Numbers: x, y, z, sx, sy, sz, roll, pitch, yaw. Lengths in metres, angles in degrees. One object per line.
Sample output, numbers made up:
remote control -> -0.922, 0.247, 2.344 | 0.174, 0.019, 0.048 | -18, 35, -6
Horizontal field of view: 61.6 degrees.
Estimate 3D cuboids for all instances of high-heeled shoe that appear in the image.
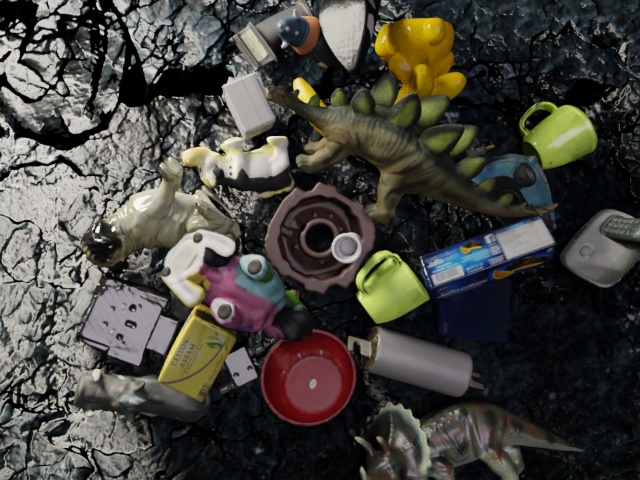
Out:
high-heeled shoe -> 0.072, -0.348, 0.836 | 0.145, 0.086, 0.248 | 14, 72, -52

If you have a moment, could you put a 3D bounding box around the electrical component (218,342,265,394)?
electrical component -> -0.126, 0.203, 0.859 | 0.094, 0.021, 0.063 | -26, 94, -10

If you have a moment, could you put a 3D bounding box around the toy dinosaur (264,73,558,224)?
toy dinosaur -> 0.134, -0.121, 0.813 | 0.471, 0.105, 0.198 | 27, 127, -15

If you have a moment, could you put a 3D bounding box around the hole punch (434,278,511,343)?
hole punch -> 0.255, 0.111, 0.897 | 0.116, 0.092, 0.142 | 3, 93, -7

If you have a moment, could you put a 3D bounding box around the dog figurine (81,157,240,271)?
dog figurine -> -0.240, -0.006, 0.813 | 0.172, 0.121, 0.190 | 43, 97, -4

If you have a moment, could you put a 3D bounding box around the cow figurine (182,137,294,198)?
cow figurine -> -0.127, -0.109, 0.841 | 0.167, 0.068, 0.098 | -8, 97, -9

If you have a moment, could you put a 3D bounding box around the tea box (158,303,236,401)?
tea box -> -0.174, 0.154, 0.776 | 0.068, 0.169, 0.098 | 29, 84, -9

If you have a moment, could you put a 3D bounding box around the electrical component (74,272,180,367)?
electrical component -> -0.285, 0.123, 0.814 | 0.134, 0.058, 0.115 | 22, 88, -9

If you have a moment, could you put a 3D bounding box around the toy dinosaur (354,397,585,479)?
toy dinosaur -> 0.232, 0.330, 0.881 | 0.405, 0.131, 0.192 | -17, 93, -16

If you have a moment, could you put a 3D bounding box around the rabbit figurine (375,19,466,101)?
rabbit figurine -> 0.165, -0.259, 0.863 | 0.122, 0.162, 0.173 | 4, 107, -22

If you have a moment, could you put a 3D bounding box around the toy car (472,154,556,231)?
toy car -> 0.340, -0.087, 0.907 | 0.161, 0.109, 0.103 | 49, 58, -14

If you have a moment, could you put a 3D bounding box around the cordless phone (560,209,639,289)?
cordless phone -> 0.511, 0.020, 0.893 | 0.146, 0.184, 0.088 | -45, 101, -8

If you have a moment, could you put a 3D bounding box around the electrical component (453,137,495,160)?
electrical component -> 0.245, -0.151, 0.894 | 0.078, 0.102, 0.045 | -33, 91, 16

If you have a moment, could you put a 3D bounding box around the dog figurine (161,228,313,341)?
dog figurine -> -0.106, 0.080, 0.795 | 0.192, 0.219, 0.108 | 27, 80, 25

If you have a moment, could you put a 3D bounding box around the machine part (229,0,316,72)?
machine part -> -0.070, -0.335, 0.866 | 0.139, 0.039, 0.084 | -40, 88, -6

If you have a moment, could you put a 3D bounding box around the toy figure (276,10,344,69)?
toy figure -> -0.008, -0.311, 0.840 | 0.154, 0.058, 0.064 | 9, 90, -38

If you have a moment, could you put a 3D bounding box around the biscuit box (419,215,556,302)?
biscuit box -> 0.260, 0.031, 0.845 | 0.203, 0.062, 0.059 | -20, 58, 5

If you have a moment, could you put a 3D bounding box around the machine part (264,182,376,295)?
machine part -> -0.002, -0.003, 0.866 | 0.179, 0.056, 0.179 | 0, 90, -9

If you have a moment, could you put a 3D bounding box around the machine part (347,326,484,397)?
machine part -> 0.158, 0.199, 0.883 | 0.243, 0.079, 0.079 | 18, 87, -9

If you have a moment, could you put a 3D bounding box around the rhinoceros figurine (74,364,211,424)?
rhinoceros figurine -> -0.259, 0.233, 0.792 | 0.190, 0.112, 0.073 | 14, 90, -18
